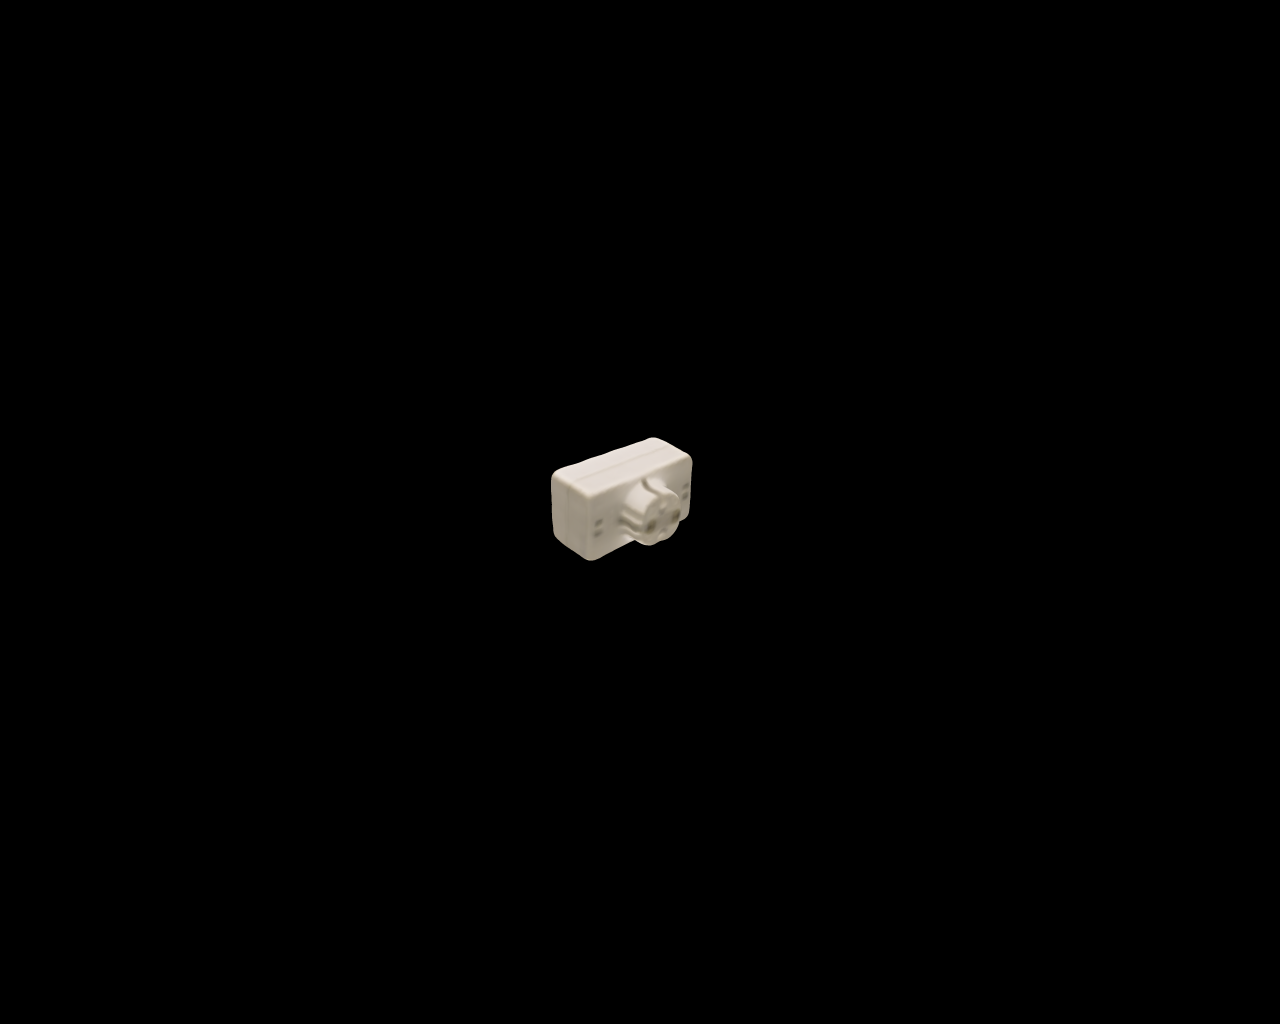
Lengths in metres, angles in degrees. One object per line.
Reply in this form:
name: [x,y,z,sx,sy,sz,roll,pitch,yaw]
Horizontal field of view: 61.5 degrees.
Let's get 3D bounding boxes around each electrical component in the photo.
electrical component: [0.001,-0.003,0.650,0.083,0.047,0.076,-22,37,-33]
